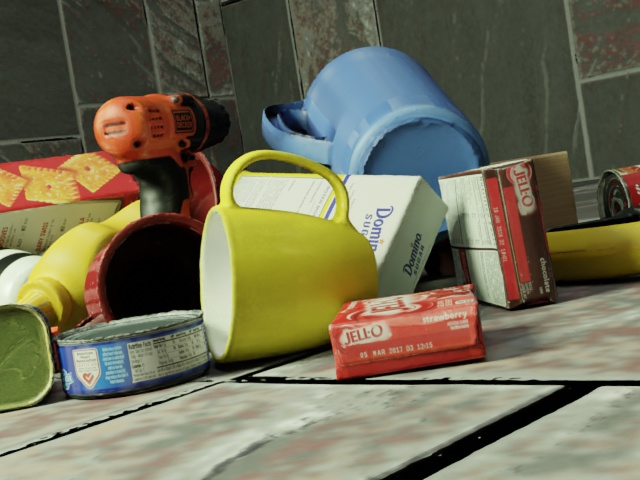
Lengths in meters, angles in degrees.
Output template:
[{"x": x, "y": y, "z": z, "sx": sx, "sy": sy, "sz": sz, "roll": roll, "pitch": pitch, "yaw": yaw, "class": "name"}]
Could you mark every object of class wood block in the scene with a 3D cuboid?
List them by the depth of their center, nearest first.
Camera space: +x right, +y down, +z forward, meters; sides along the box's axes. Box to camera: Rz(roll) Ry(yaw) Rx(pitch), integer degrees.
[{"x": 0.145, "y": -0.028, "z": 1.078, "sx": 0.206, "sy": 0.091, "sz": 0.090, "roll": -10, "pitch": 2, "yaw": -4, "class": "wood block"}]

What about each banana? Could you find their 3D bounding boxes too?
[{"x": 0.186, "y": 0.009, "z": 0.752, "sx": 0.069, "sy": 0.037, "sz": 0.198, "roll": -8, "pitch": 1, "yaw": -42, "class": "banana"}]

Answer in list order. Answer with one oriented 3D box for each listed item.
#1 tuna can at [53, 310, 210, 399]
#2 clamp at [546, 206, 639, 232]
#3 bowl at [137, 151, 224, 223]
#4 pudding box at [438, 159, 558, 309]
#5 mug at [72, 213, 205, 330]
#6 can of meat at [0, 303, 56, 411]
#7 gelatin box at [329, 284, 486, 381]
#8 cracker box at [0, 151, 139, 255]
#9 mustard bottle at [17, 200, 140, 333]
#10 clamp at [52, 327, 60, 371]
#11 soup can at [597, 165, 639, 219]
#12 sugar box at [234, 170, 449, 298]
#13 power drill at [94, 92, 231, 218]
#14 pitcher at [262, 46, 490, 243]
[{"x": -0.106, "y": 0.064, "z": 0.607, "sx": 0.086, "sy": 0.034, "sz": 0.086, "roll": -9, "pitch": 3, "yaw": 0, "class": "tuna can"}, {"x": 0.253, "y": -0.009, "z": 0.857, "sx": 0.120, "sy": 0.039, "sz": 0.171, "roll": 5, "pitch": 10, "yaw": 30, "class": "clamp"}, {"x": -0.120, "y": -0.007, "z": 0.991, "sx": 0.055, "sy": 0.162, "sz": 0.162, "roll": 11, "pitch": -11, "yaw": -39, "class": "bowl"}, {"x": 0.115, "y": -0.005, "z": 0.705, "sx": 0.039, "sy": 0.090, "sz": 0.113, "roll": -11, "pitch": 3, "yaw": -9, "class": "pudding box"}, {"x": -0.120, "y": 0.039, "z": 0.712, "sx": 0.117, "sy": 0.093, "sz": 0.082, "roll": -38, "pitch": 9, "yaw": -22, "class": "mug"}, {"x": -0.204, "y": 0.068, "z": 0.613, "sx": 0.102, "sy": 0.057, "sz": 0.084, "roll": -9, "pitch": 1, "yaw": -11, "class": "can of meat"}, {"x": 0.046, "y": 0.045, "z": 0.546, "sx": 0.073, "sy": 0.030, "sz": 0.089, "roll": -9, "pitch": 2, "yaw": 8, "class": "gelatin box"}, {"x": -0.281, "y": 0.011, "z": 0.960, "sx": 0.213, "sy": 0.164, "sz": 0.072, "roll": -11, "pitch": 48, "yaw": -33, "class": "cracker box"}, {"x": -0.175, "y": 0.031, "z": 0.838, "sx": 0.058, "sy": 0.096, "sz": 0.191, "roll": 22, "pitch": 21, "yaw": 17, "class": "mustard bottle"}, {"x": -0.279, "y": 0.085, "z": 0.710, "sx": 0.209, "sy": 0.036, "sz": 0.165, "roll": -7, "pitch": 1, "yaw": -13, "class": "clamp"}, {"x": 0.310, "y": -0.036, "z": 0.957, "sx": 0.102, "sy": 0.068, "sz": 0.068, "roll": -9, "pitch": 3, "yaw": -8, "class": "soup can"}, {"x": -0.005, "y": 0.001, "z": 0.739, "sx": 0.177, "sy": 0.093, "sz": 0.048, "roll": 8, "pitch": -26, "yaw": 42, "class": "sugar box"}, {"x": -0.108, "y": -0.025, "z": 0.849, "sx": 0.057, "sy": 0.187, "sz": 0.184, "roll": -9, "pitch": 4, "yaw": 21, "class": "power drill"}, {"x": 0.050, "y": -0.080, "z": 0.885, "sx": 0.149, "sy": 0.145, "sz": 0.243, "roll": -40, "pitch": 17, "yaw": 7, "class": "pitcher"}]
